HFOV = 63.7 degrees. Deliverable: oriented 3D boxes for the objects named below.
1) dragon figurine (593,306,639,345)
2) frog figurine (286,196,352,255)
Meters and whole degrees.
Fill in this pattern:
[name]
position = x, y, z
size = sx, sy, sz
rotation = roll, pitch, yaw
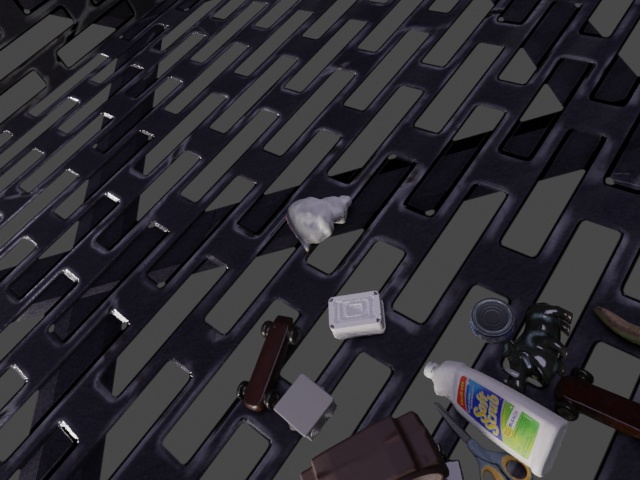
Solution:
[dragon figurine]
position = 0.619, 0.188, 0.779
size = 0.415, 0.238, 0.123
rotation = 35, 77, 34
[frog figurine]
position = 0.004, -0.063, 1.254
size = 0.159, 0.121, 0.140
rotation = -35, 31, 6
